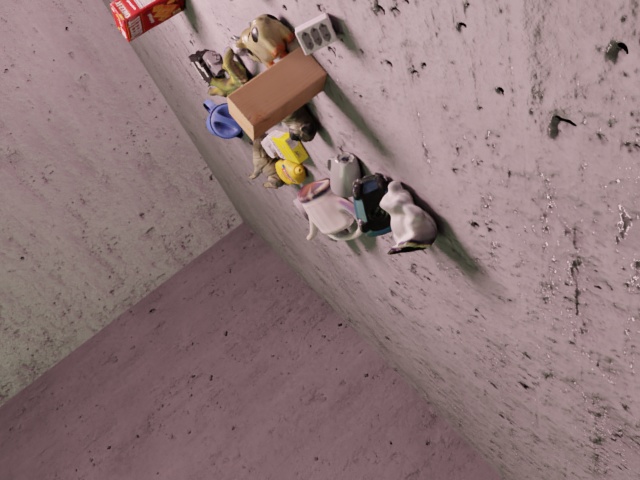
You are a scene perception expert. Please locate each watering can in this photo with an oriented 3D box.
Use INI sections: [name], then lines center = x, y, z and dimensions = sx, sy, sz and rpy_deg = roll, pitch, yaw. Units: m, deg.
[watering can]
center = 0.005, -0.084, 1.663
dimensions = 0.345, 0.106, 0.222
rpy_deg = -10, 120, 55

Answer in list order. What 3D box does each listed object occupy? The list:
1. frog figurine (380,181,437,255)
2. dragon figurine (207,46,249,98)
[frog figurine]
center = 0.200, -0.055, 1.175
dimensions = 0.136, 0.122, 0.161
rpy_deg = 71, -165, -77
[dragon figurine]
center = -0.221, -0.454, 1.592
dimensions = 0.241, 0.123, 0.411
rpy_deg = 36, 174, -15
